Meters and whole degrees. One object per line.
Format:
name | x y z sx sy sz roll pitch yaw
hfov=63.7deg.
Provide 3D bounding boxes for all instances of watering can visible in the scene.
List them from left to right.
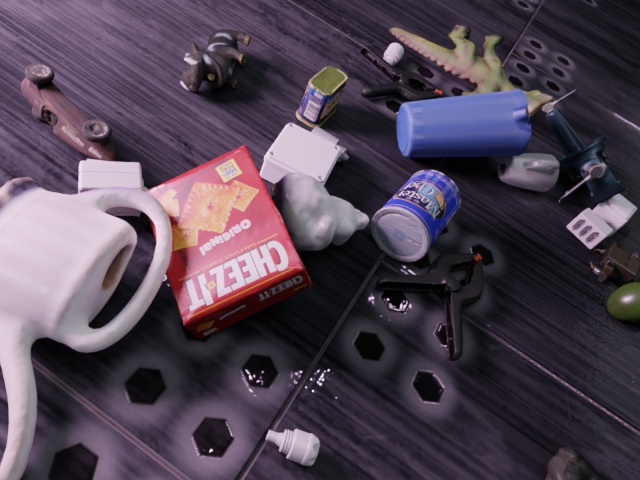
watering can | -0.318 0.064 0.583 0.224 0.102 0.355 24 59 1

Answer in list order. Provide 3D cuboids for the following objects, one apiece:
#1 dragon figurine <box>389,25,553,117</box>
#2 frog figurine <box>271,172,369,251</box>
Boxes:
dragon figurine | 0.360 -0.391 1.253 0.410 0.119 0.248 10 57 -4
frog figurine | 0.002 -0.040 0.794 0.159 0.120 0.140 1 32 -8
